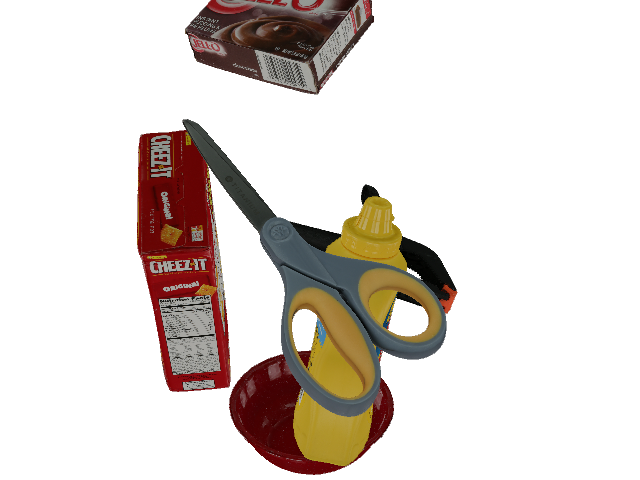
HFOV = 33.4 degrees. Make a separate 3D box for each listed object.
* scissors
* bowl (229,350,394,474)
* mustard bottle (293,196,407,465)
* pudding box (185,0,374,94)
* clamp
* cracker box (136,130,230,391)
[{"bbox_3d":[-0.002,0.000,0.576,0.096,0.202,0.016,-13,-32,-16],"label":"scissors"},{"bbox_3d":[-0.009,0.180,1.057,0.162,0.055,0.162,0,33,0],"label":"bowl"},{"bbox_3d":[0.023,0.058,0.757,0.058,0.192,0.096,11,27,2],"label":"mustard bottle"},{"bbox_3d":[-0.030,-0.161,0.797,0.114,0.090,0.039,21,-30,24],"label":"pudding box"},{"bbox_3d":[0.065,0.016,1.238,0.164,0.036,0.210,-20,50,-38],"label":"clamp"},{"bbox_3d":[-0.136,0.023,1.059,0.072,0.164,0.214,-6,-43,-4],"label":"cracker box"}]
